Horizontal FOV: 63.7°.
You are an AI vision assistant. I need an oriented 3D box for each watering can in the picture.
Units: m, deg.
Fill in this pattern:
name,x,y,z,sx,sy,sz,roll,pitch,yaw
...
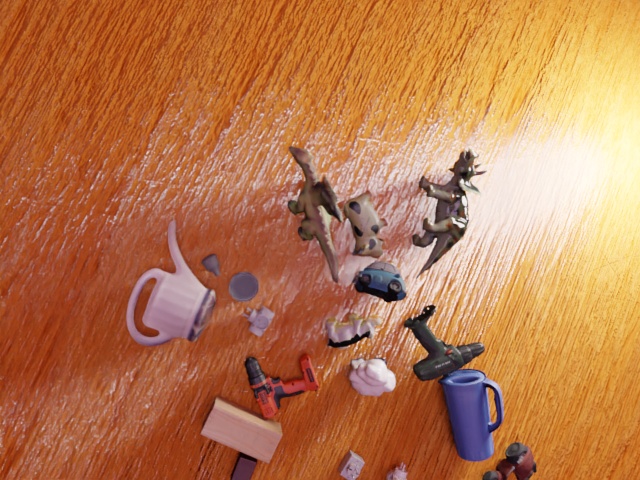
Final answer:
name,x,y,z,sx,sy,sz,roll,pitch,yaw
watering can,-0.395,0.138,1.434,0.224,0.104,0.349,22,85,-8

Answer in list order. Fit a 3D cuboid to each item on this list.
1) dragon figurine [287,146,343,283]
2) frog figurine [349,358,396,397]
name,x,y,z,sx,sy,sz,roll,pitch,yaw
dragon figurine,0.004,-0.073,1.444,0.123,0.241,0.411,-23,89,-13
frog figurine,0.154,0.397,1.474,0.137,0.159,0.123,22,87,-7
